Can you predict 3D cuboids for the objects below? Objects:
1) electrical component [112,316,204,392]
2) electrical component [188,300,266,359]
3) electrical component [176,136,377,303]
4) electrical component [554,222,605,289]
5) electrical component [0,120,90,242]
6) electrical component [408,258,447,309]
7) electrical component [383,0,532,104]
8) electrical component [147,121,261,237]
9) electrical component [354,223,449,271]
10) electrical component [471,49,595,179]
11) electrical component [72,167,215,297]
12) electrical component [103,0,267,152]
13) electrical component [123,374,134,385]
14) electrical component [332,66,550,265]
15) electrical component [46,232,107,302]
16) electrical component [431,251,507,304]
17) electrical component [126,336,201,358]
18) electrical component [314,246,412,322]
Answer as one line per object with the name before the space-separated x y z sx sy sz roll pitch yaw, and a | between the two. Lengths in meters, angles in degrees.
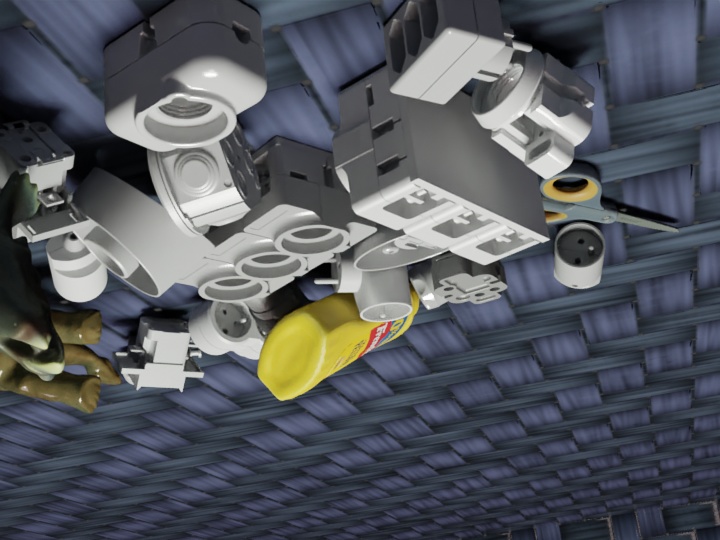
electrical component | -0.192 0.079 1.034 0.081 0.063 0.042 6 -165 -29
electrical component | -0.103 0.061 1.037 0.138 0.052 0.074 11 156 -35
electrical component | -0.069 -0.031 0.813 0.089 0.061 0.150 13 151 -39
electrical component | 0.197 -0.007 0.971 0.043 0.043 0.081 -9 157 6
electrical component | -0.213 -0.058 0.693 0.042 0.081 0.063 -23 143 -41
electrical component | 0.078 0.005 0.969 0.062 0.043 0.043 -29 155 2
electrical component | 0.063 -0.132 0.625 0.077 0.047 0.066 8 153 -28
electrical component | -0.102 -0.066 0.699 0.051 0.080 0.080 -17 156 10
electrical component | 0.041 -0.035 0.832 0.099 0.064 0.099 -6 158 -2
electrical component | 0.108 -0.105 0.678 0.057 0.078 0.058 31 142 -24
electrical component | -0.156 -0.030 0.751 0.099 0.064 0.099 35 160 15
electrical component | -0.101 -0.109 0.618 0.095 0.059 0.054 -22 153 33
electrical component | -0.233 0.105 1.130 0.035 0.035 0.061 -3 160 -9
electrical component | 0.055 -0.067 0.724 0.062 0.089 0.150 -24 152 35
electrical component | -0.222 -0.010 0.844 0.043 0.043 0.081 -2 157 -12
electrical component | 0.090 -0.010 0.916 0.058 0.057 0.078 -18 155 26
electrical component | -0.200 0.085 1.082 0.078 0.040 0.040 -3 157 -10
electrical component | 0.000 0.000 0.887 0.079 0.077 0.043 0 157 -15
